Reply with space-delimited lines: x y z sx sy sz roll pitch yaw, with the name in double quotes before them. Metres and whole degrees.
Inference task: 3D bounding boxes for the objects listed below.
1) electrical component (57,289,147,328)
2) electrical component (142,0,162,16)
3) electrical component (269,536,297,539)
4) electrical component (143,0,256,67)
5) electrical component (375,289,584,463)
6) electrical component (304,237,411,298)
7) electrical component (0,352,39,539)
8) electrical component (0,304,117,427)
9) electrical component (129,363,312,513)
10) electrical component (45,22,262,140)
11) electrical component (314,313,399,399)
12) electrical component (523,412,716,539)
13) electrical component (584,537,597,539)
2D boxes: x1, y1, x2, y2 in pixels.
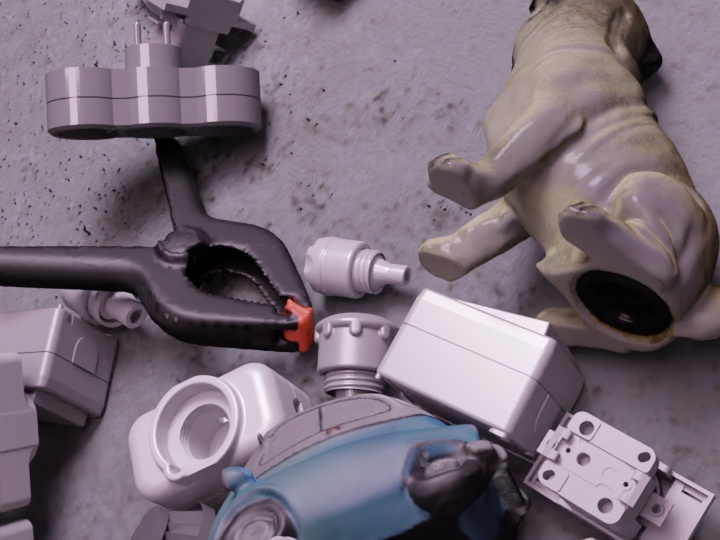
"electrical component" -0.163 0.016 0.695 0.062 0.043 0.043 30 81 34
"electrical component" -0.144 -0.213 0.803 0.043 0.043 0.081 -41 54 3
"electrical component" -0.017 0.185 0.446 0.109 0.056 0.108 29 111 4
"electrical component" -0.119 -0.171 0.751 0.042 0.081 0.063 35 112 37
"electrical component" 0.059 0.050 0.554 0.096 0.061 0.061 22 77 34
"electrical component" 0.000 0.000 0.626 0.061 0.035 0.035 7 69 27
"electrical component" -0.246 0.145 0.624 0.105 0.060 0.186 -6 87 25
"electrical component" -0.215 0.064 0.686 0.096 0.061 0.061 -5 63 25
"electrical component" -0.078 0.095 0.602 0.095 0.059 0.053 -27 56 13
"electrical component" -0.135 -0.127 0.706 0.138 0.052 0.073 -3 88 -10
"electrical component" -0.003 0.057 0.594 0.048 0.048 0.062 -5 71 25
"electrical component" 0.116 0.099 0.499 0.081 0.064 0.042 28 81 34
"electrical component" 0.095 0.162 0.468 0.051 0.080 0.080 -24 57 20
